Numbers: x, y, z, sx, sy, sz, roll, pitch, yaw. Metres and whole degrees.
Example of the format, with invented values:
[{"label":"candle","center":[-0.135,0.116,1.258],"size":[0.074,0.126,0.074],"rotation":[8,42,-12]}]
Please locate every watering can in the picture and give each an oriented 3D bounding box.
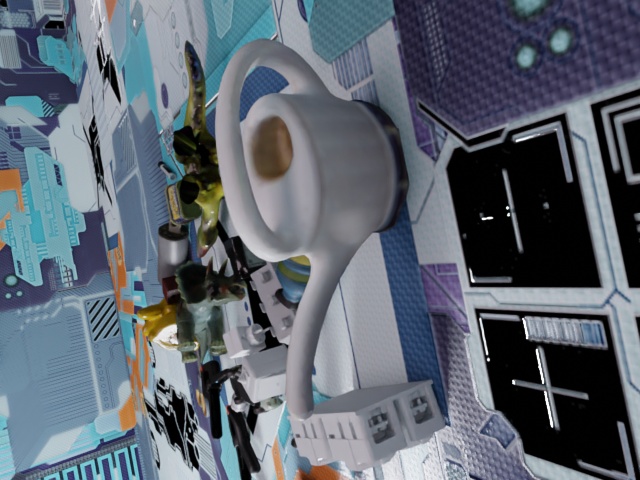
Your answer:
[{"label":"watering can","center":[0.002,-0.026,0.517],"size":[0.103,0.226,0.348],"rotation":[-11,90,43]}]

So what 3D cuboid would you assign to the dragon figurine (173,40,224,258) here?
[{"label":"dragon figurine","center":[-0.242,-0.163,1.022],"size":[0.243,0.122,0.408],"rotation":[-166,70,-66]}]
